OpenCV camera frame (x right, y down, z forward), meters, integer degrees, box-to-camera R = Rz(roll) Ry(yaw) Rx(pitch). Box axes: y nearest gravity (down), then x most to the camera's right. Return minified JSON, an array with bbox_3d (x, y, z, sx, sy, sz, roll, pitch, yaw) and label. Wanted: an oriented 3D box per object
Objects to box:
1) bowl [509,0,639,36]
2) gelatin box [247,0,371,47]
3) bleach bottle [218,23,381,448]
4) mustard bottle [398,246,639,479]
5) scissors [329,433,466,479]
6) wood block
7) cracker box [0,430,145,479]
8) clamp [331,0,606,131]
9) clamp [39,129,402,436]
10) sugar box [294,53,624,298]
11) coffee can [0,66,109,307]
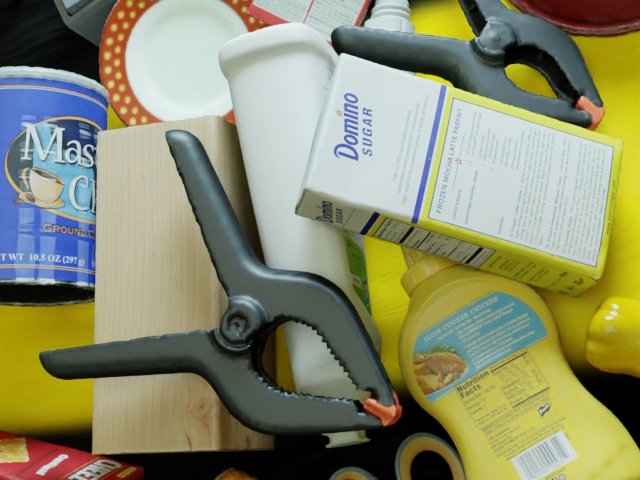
[{"bbox_3d":[0.176,-0.212,0.660,0.162,0.055,0.162,-4,78,20],"label":"bowl"},{"bbox_3d":[0.003,-0.176,0.712,0.073,0.030,0.089,26,105,2],"label":"gelatin box"},{"bbox_3d":[-0.004,0.001,0.662,0.068,0.102,0.251,-13,75,17],"label":"bleach bottle"},{"bbox_3d":[0.101,0.077,0.629,0.096,0.058,0.192,-31,70,5],"label":"mustard bottle"},{"bbox_3d":[0.091,0.197,0.629,0.202,0.016,0.096,41,69,5],"label":"scissors"},{"bbox_3d":[-0.086,0.033,0.695,0.091,0.090,0.206,-6,78,20],"label":"wood block"},{"bbox_3d":[-0.227,0.210,0.700,0.214,0.072,0.164,10,102,22],"label":"cracker box"},{"bbox_3d":[0.106,-0.128,0.667,0.171,0.039,0.120,29,78,5],"label":"clamp"},{"bbox_3d":[-0.043,0.039,0.611,0.210,0.036,0.164,22,89,15],"label":"clamp"},{"bbox_3d":[0.081,-0.036,0.617,0.176,0.048,0.093,16,68,-3],"label":"sugar box"},{"bbox_3d":[-0.192,-0.032,0.709,0.103,0.102,0.140,-6,78,20],"label":"coffee can"}]
